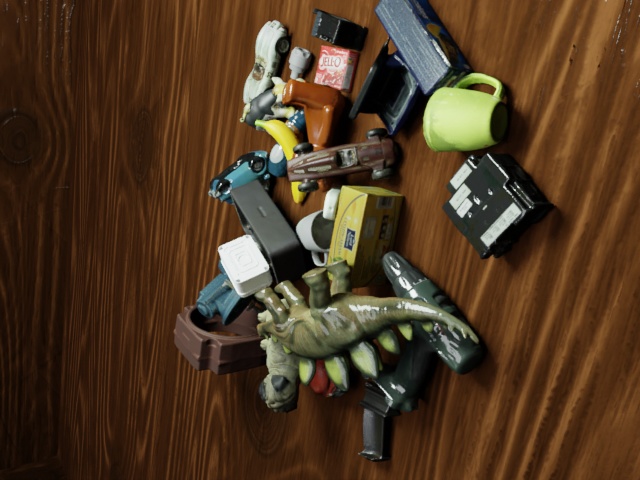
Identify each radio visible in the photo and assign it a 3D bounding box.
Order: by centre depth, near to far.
[{"bbox_3d":[-0.110,-0.013,1.149,0.230,0.073,0.131,55,164,40],"label":"radio"}]

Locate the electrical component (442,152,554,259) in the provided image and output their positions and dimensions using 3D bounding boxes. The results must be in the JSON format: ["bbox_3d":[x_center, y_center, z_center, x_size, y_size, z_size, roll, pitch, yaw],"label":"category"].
[{"bbox_3d":[0.242,-0.057,0.764,0.115,0.058,0.134,-53,52,36],"label":"electrical component"}]

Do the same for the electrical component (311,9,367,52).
[{"bbox_3d":[0.024,-0.397,1.011,0.119,0.075,0.047,38,120,39],"label":"electrical component"}]

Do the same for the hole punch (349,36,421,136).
[{"bbox_3d":[0.114,-0.252,0.902,0.116,0.092,0.142,-72,4,-48],"label":"hole punch"}]

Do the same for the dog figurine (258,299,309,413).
[{"bbox_3d":[-0.063,0.218,1.050,0.191,0.121,0.172,-98,6,-65],"label":"dog figurine"}]

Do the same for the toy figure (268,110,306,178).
[{"bbox_3d":[-0.064,-0.207,1.149,0.064,0.058,0.154,29,119,5],"label":"toy figure"}]

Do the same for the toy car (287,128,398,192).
[{"bbox_3d":[0.037,-0.140,0.949,0.202,0.053,0.089,-7,86,12],"label":"toy car"}]

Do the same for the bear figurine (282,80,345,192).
[{"bbox_3d":[-0.020,-0.198,1.041,0.120,0.132,0.195,-120,41,-74],"label":"bear figurine"}]

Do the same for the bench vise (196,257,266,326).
[{"bbox_3d":[-0.146,0.124,1.201,0.241,0.223,0.128,37,131,9],"label":"bench vise"}]

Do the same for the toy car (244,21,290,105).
[{"bbox_3d":[-0.123,-0.390,1.212,0.074,0.056,0.201,44,125,42],"label":"toy car"}]

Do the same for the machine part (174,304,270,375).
[{"bbox_3d":[-0.218,0.216,1.242,0.201,0.201,0.087,29,114,48],"label":"machine part"}]

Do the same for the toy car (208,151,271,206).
[{"bbox_3d":[-0.171,-0.129,1.238,0.102,0.161,0.109,54,163,-23],"label":"toy car"}]

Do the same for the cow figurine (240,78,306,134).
[{"bbox_3d":[-0.102,-0.297,1.157,0.167,0.098,0.068,-34,59,47],"label":"cow figurine"}]

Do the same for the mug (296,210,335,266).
[{"bbox_3d":[-0.002,-0.003,1.067,0.107,0.081,0.109,-3,98,64],"label":"mug"}]

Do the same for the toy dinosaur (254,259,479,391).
[{"bbox_3d":[0.033,0.135,0.873,0.471,0.105,0.198,-22,90,48],"label":"toy dinosaur"}]

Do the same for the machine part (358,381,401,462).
[{"bbox_3d":[0.104,0.333,0.973,0.084,0.039,0.138,12,99,46],"label":"machine part"}]

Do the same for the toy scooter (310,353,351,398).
[{"bbox_3d":[0.032,0.224,1.023,0.135,0.075,0.183,19,104,59],"label":"toy scooter"}]

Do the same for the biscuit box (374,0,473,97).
[{"bbox_3d":[0.161,-0.319,0.853,0.063,0.059,0.203,-47,57,43],"label":"biscuit box"}]

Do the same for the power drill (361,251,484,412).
[{"bbox_3d":[0.148,0.160,0.886,0.232,0.086,0.207,45,118,38],"label":"power drill"}]

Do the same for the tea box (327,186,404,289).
[{"bbox_3d":[0.078,-0.006,0.943,0.068,0.098,0.169,27,111,46],"label":"tea box"}]
